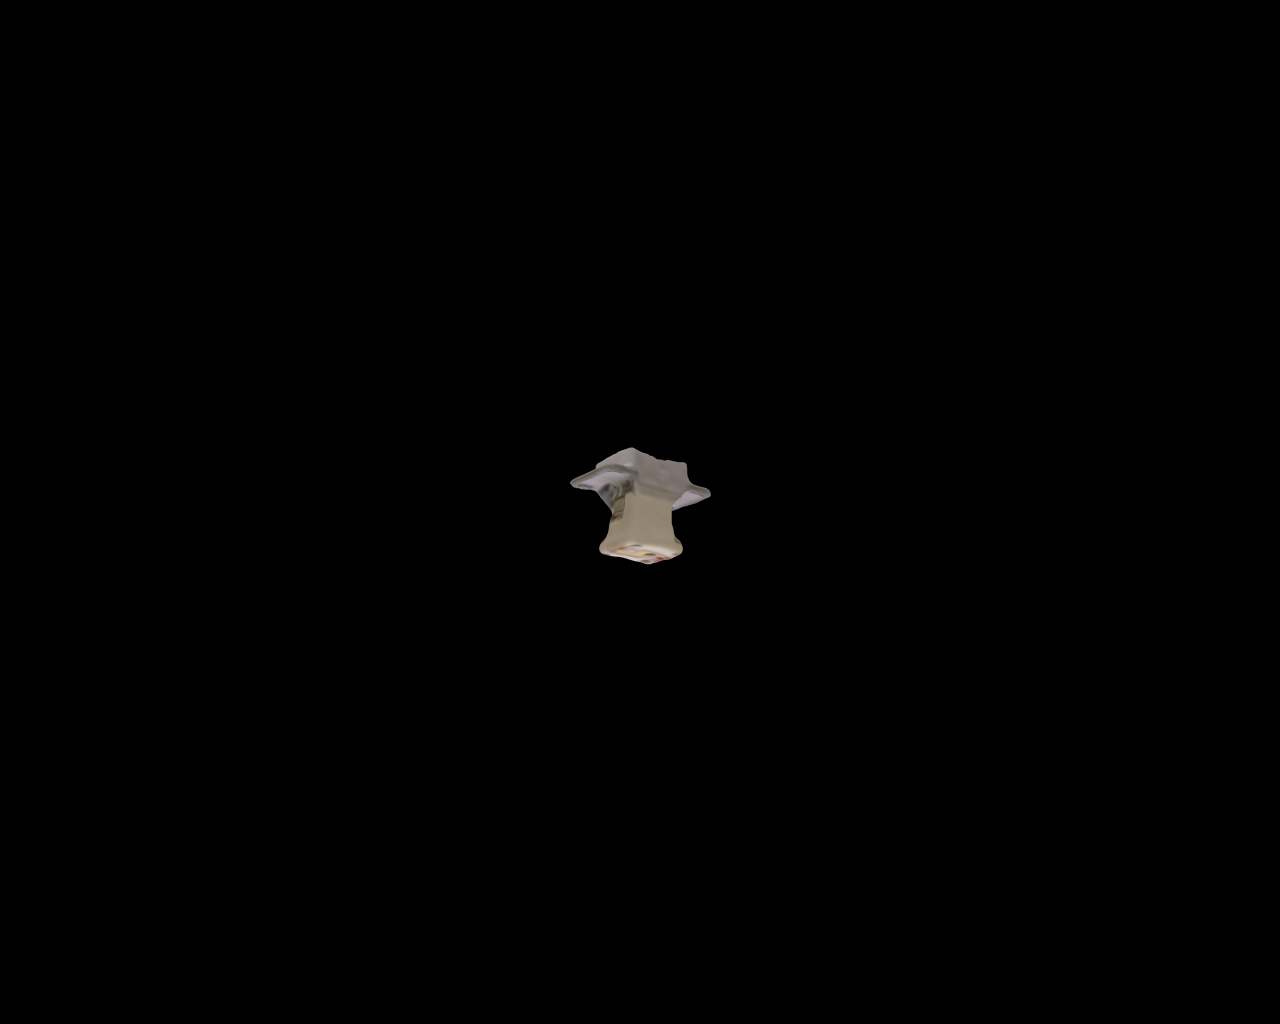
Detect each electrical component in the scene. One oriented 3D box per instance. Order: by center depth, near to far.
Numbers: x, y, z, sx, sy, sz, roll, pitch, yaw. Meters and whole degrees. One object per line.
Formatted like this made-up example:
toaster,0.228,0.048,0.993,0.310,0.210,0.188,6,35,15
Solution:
electrical component,0.001,-0.003,0.650,0.081,0.064,0.042,13,-22,-36
